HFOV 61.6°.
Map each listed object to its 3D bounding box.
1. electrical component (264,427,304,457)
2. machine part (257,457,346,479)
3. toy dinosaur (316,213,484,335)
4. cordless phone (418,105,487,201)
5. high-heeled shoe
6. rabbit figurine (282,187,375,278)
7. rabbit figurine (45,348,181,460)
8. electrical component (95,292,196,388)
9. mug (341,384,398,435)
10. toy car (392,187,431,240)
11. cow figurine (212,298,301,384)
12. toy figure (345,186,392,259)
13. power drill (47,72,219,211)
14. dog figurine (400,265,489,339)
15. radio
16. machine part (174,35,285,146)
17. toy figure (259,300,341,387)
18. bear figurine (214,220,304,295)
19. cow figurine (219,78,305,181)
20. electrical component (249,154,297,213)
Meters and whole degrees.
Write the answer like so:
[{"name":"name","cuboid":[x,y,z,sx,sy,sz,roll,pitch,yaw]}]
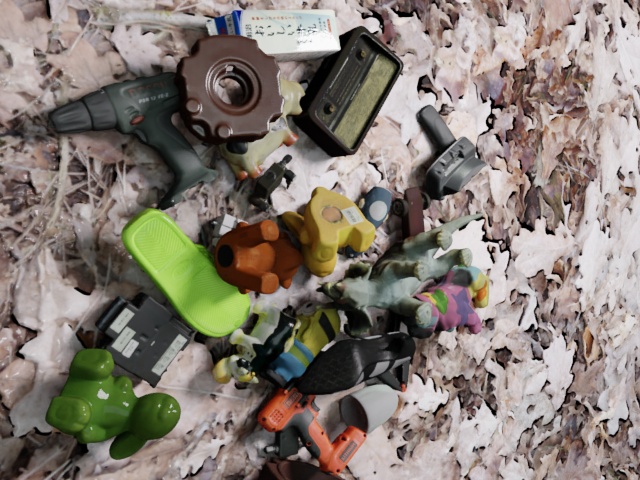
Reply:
[{"name":"electrical component","cuboid":[-0.062,0.376,1.021,0.094,0.021,0.063,0,92,-30]},{"name":"machine part","cuboid":[-0.006,0.472,0.953,0.201,0.202,0.087,26,84,-29]},{"name":"toy dinosaur","cuboid":[0.157,0.055,1.021,0.405,0.192,0.131,-32,112,-44]},{"name":"cordless phone","cuboid":[0.257,-0.194,1.167,0.146,0.089,0.184,-42,100,-22]},{"name":"high-heeled shoe","cuboid":[0.073,0.240,1.035,0.249,0.145,0.086,-22,67,-7]},{"name":"rabbit figurine","cuboid":[-0.002,-0.003,0.979,0.122,0.173,0.162,-28,61,-28]},{"name":"rabbit figurine","cuboid":[-0.295,0.263,0.797,0.170,0.159,0.121,14,41,-3]},{"name":"electrical component","cuboid":[-0.286,0.151,0.861,0.134,0.058,0.115,46,68,-24]},{"name":"mug","cuboid":[0.107,0.347,1.091,0.107,0.081,0.109,-14,113,-36]},{"name":"toy car","cuboid":[0.196,-0.011,1.140,0.089,0.053,0.202,-17,104,-34]},{"name":"cow figurine","cuboid":[-0.107,0.191,0.931,0.167,0.098,0.068,-54,152,-12]},{"name":"toy figure","cuboid":[0.093,-0.033,1.080,0.064,0.057,0.154,24,79,10]},{"name":"power drill","cuboid":[-0.273,-0.152,0.851,0.232,0.086,0.207,-36,101,-27]},{"name":"dog figurine","cuboid":[0.250,0.121,1.130,0.219,0.109,0.191,22,78,-37]},{"name":"radio","cuboid":[0.054,-0.285,1.034,0.131,0.073,0.229,36,74,-27]},{"name":"machine part","cuboid":[-0.140,-0.236,0.847,0.179,0.056,0.179,1,88,-23]},{"name":"toy figure","cuboid":[-0.034,0.192,0.999,0.180,0.082,0.089,-54,127,-22]},{"name":"bear figurine","cuboid":[-0.080,0.034,0.912,0.195,0.132,0.120,9,81,-53]},{"name":"cow figurine","cuboid":[-0.101,-0.210,0.944,0.195,0.086,0.127,-47,120,-20]},{"name":"electrical component","cuboid":[-0.083,-0.099,0.968,0.045,0.078,0.102,39,65,-1]}]
